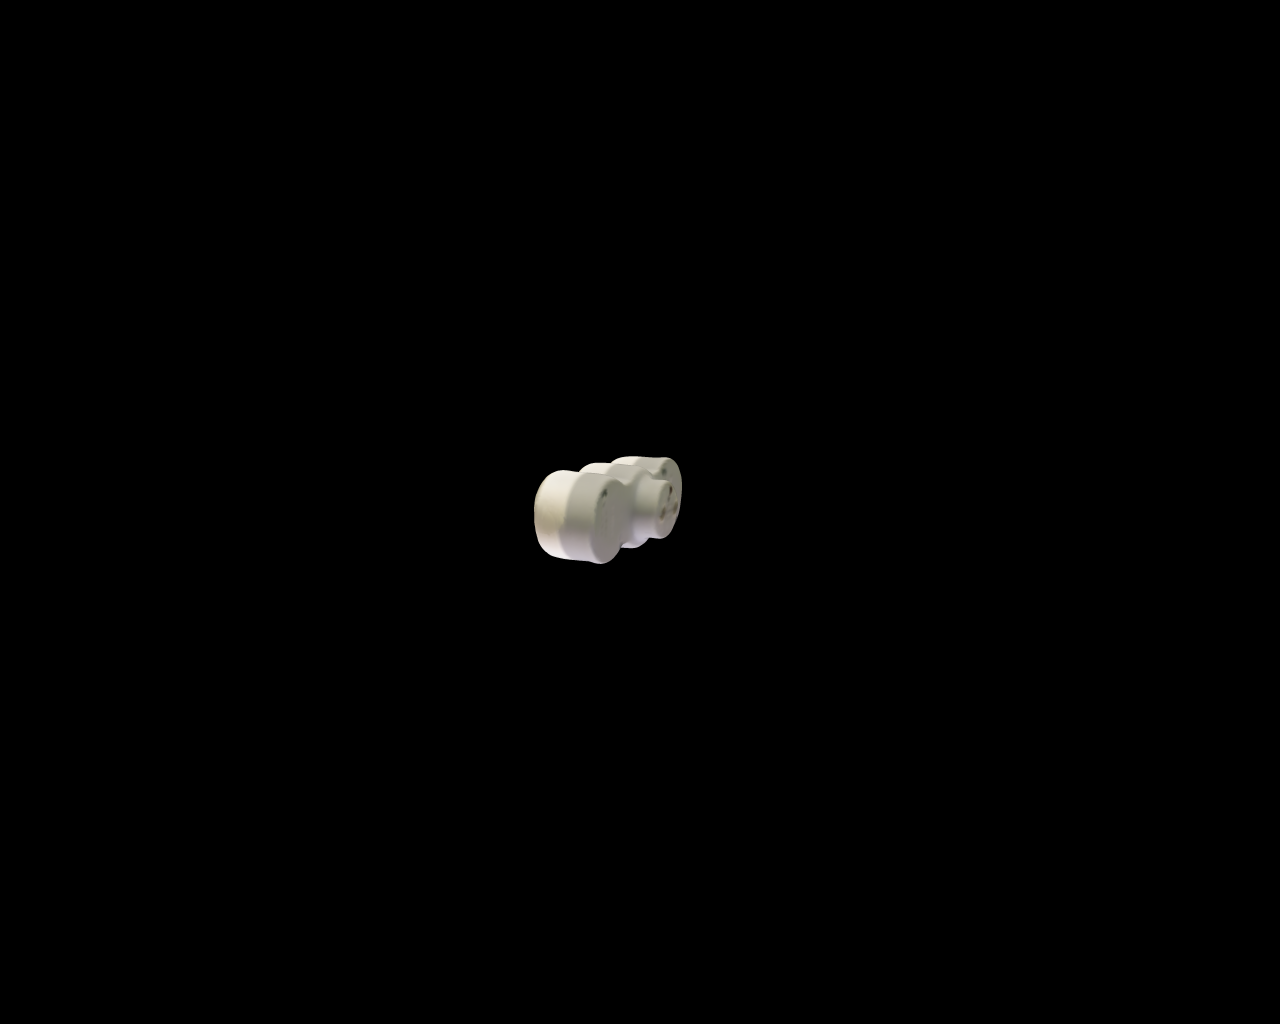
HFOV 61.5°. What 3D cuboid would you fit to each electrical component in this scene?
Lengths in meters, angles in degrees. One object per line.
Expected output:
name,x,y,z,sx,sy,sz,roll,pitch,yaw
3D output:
electrical component,0.001,-0.003,0.650,0.074,0.052,0.138,4,10,23
